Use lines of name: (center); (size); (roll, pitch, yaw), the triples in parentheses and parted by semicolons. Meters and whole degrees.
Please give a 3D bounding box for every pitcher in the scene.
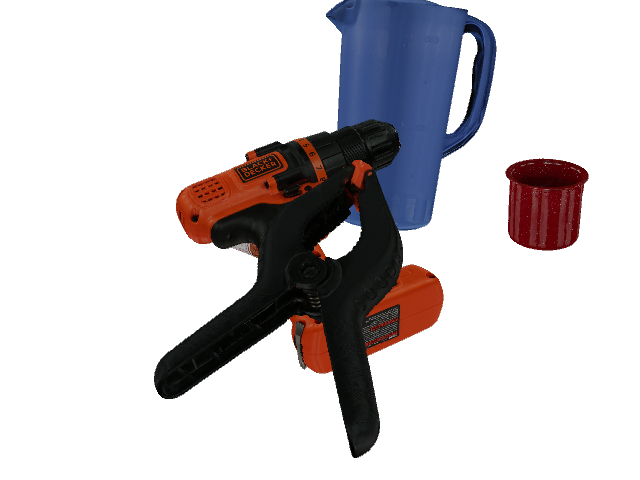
pitcher: (0.089, -0.138, 1.149); (0.149, 0.243, 0.144); (12, 14, 29)

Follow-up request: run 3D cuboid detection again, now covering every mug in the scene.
mug: (0.268, -0.044, 1.241); (0.093, 0.081, 0.117); (21, 34, 39)

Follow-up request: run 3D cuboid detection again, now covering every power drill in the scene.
power drill: (0.010, -0.005, 0.772); (0.184, 0.057, 0.188); (-24, 49, -15)

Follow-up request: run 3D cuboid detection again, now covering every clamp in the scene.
clamp: (0.004, 0.033, 0.564); (0.120, 0.171, 0.039); (25, -26, 18)

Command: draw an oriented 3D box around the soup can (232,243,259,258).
soup can: (-0.078, -0.019, 1.175); (0.102, 0.068, 0.068); (20, 9, 27)
